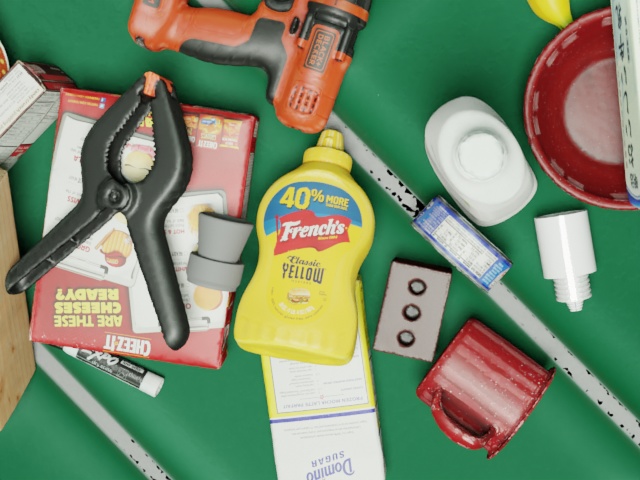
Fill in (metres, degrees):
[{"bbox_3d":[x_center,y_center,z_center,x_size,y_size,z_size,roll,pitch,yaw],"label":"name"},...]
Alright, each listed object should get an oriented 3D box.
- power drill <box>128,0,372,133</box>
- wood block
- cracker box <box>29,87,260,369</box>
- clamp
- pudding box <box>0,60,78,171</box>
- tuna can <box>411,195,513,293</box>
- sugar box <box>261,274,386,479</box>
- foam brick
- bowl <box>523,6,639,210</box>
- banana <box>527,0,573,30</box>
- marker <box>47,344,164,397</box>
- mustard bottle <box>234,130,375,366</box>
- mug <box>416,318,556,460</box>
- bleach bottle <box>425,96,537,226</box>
[{"bbox_3d":[-0.053,-0.201,0.889,0.188,0.057,0.184,19,93,6],"label":"power drill"},{"bbox_3d":[-0.301,0.048,0.878,0.091,0.090,0.206,6,123,6],"label":"wood block"},{"bbox_3d":[-0.146,-0.012,0.904,0.164,0.072,0.214,8,96,2],"label":"cracker box"},{"bbox_3d":[-0.164,-0.030,0.843,0.165,0.036,0.210,9,89,17],"label":"clamp"},{"bbox_3d":[-0.265,-0.101,0.906,0.039,0.090,0.113,45,98,1],"label":"pudding box"},{"bbox_3d":[0.116,0.003,0.868,0.086,0.086,0.034,43,96,2],"label":"tuna can"},{"bbox_3d":[0.001,0.122,0.912,0.093,0.048,0.176,-6,96,6],"label":"sugar box"},{"bbox_3d":[0.078,0.058,0.894,0.053,0.051,0.078,12,96,6],"label":"foam brick"},{"bbox_3d":[0.244,-0.105,0.860,0.162,0.055,0.162,1,94,7],"label":"bowl"},{"bbox_3d":[0.205,-0.262,0.865,0.069,0.037,0.198,13,98,-14],"label":"banana"},{"bbox_3d":[-0.196,0.105,0.948,0.121,0.020,0.020,25,97,5],"label":"marker"},{"bbox_3d":[-0.006,0.001,0.865,0.096,0.058,0.191,8,73,8],"label":"mustard bottle"},{"bbox_3d":[0.127,0.124,0.865,0.081,0.117,0.093,36,132,8],"label":"mug"},{"bbox_3d":[0.119,-0.054,0.780,0.068,0.250,0.102,-36,89,8],"label":"bleach bottle"}]
